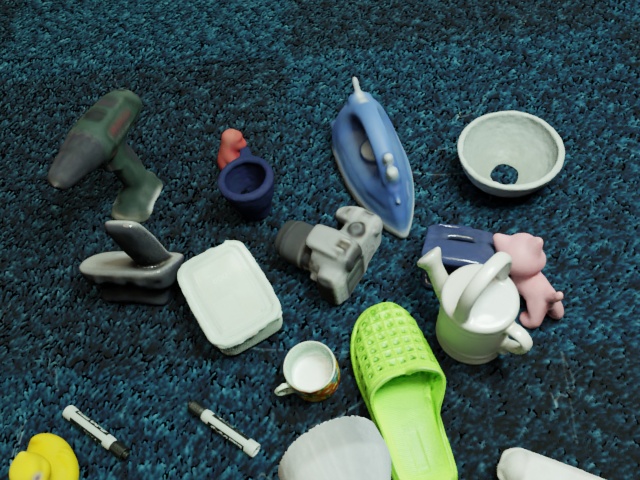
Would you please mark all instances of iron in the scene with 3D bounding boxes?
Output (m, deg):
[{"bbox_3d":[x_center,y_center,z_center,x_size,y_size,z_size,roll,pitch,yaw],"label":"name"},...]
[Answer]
[{"bbox_3d":[0.095,-0.140,0.934,0.118,0.142,0.258,-18,57,-4],"label":"iron"}]

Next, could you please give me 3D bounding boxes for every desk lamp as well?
[{"bbox_3d":[0.049,0.313,0.607,0.118,0.214,0.203,-25,58,-8],"label":"desk lamp"}]

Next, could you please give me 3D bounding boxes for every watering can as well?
[{"bbox_3d":[0.200,0.079,0.750,0.172,0.194,0.101,20,62,19],"label":"watering can"}]

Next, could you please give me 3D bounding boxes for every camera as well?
[{"bbox_3d":[0.008,0.003,0.878,0.136,0.101,0.143,24,64,21],"label":"camera"}]

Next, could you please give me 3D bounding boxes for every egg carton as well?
[{"bbox_3d":[0.275,0.314,0.664,0.150,0.069,0.107,16,61,17],"label":"egg carton"}]

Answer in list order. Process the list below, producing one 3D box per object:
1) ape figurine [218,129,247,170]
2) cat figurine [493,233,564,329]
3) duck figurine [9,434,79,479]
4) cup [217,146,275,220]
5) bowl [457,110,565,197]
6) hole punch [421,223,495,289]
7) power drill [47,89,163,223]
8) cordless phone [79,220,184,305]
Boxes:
[{"bbox_3d":[-0.147,-0.156,1.004,0.076,0.092,0.077,-8,57,2],"label":"ape figurine"},{"bbox_3d":[0.295,0.045,0.805,0.067,0.118,0.127,-24,58,-8],"label":"cat figurine"},{"bbox_3d":[-0.368,0.299,0.745,0.077,0.086,0.104,-20,57,-5],"label":"duck figurine"},{"bbox_3d":[-0.116,-0.088,0.955,0.091,0.095,0.117,-9,57,2],"label":"cup"},{"bbox_3d":[0.307,-0.128,0.940,0.167,0.075,0.167,-3,57,5],"label":"bowl"},{"bbox_3d":[0.203,0.017,0.850,0.108,0.091,0.101,8,59,12],"label":"hole punch"},{"bbox_3d":[-0.338,-0.122,0.937,0.075,0.209,0.229,5,58,11],"label":"power drill"},{"bbox_3d":[-0.297,0.017,0.857,0.147,0.185,0.094,-1,57,7],"label":"cordless phone"}]
